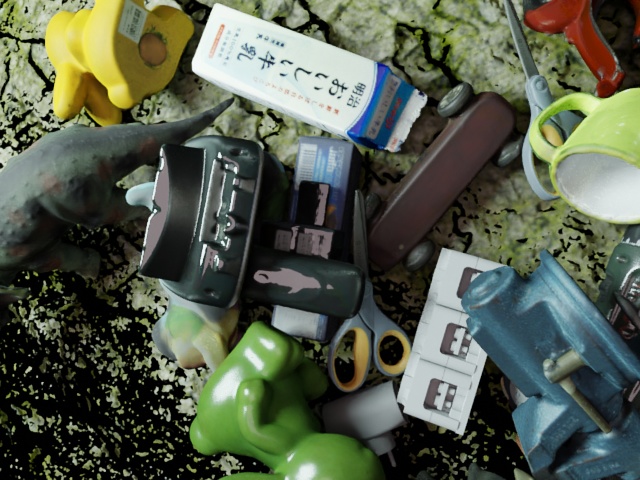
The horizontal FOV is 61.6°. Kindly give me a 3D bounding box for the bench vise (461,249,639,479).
[{"bbox_3d":[0.236,0.079,0.399,0.240,0.129,0.223,-41,83,17],"label":"bench vise"}]

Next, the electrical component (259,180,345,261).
[{"bbox_3d":[-0.015,0.002,0.502,0.075,0.047,0.119,12,92,15],"label":"electrical component"}]

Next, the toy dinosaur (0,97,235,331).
[{"bbox_3d":[-0.276,-0.039,0.560,0.131,0.192,0.405,46,99,10],"label":"toy dinosaur"}]

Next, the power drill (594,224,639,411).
[{"bbox_3d":[0.348,0.069,0.458,0.207,0.086,0.232,28,95,10],"label":"power drill"}]

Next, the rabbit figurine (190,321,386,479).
[{"bbox_3d":[-0.030,0.176,0.465,0.170,0.121,0.159,33,62,34],"label":"rabbit figurine"}]

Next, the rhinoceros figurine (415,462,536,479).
[{"bbox_3d":[0.169,0.268,0.477,0.191,0.073,0.112,28,74,36],"label":"rhinoceros figurine"}]

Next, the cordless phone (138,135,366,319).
[{"bbox_3d":[-0.046,-0.008,0.456,0.184,0.089,0.146,11,91,5],"label":"cordless phone"}]

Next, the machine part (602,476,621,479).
[{"bbox_3d":[0.323,0.228,0.475,0.139,0.039,0.084,-5,81,15],"label":"machine part"}]

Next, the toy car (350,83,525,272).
[{"bbox_3d":[0.114,-0.058,0.533,0.089,0.053,0.202,37,98,-13],"label":"toy car"}]

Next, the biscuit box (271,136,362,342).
[{"bbox_3d":[-0.001,-0.002,0.556,0.059,0.063,0.202,8,88,15],"label":"biscuit box"}]

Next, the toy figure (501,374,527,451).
[{"bbox_3d":[0.208,0.164,0.498,0.058,0.064,0.154,-8,81,-24],"label":"toy figure"}]

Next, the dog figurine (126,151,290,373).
[{"bbox_3d":[-0.098,0.035,0.558,0.192,0.108,0.219,-20,86,9],"label":"dog figurine"}]

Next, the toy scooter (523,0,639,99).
[{"bbox_3d":[0.288,-0.202,0.492,0.184,0.075,0.135,-12,84,16],"label":"toy scooter"}]

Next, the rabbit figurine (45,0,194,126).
[{"bbox_3d":[-0.249,-0.212,0.620,0.173,0.122,0.162,18,100,28],"label":"rabbit figurine"}]
